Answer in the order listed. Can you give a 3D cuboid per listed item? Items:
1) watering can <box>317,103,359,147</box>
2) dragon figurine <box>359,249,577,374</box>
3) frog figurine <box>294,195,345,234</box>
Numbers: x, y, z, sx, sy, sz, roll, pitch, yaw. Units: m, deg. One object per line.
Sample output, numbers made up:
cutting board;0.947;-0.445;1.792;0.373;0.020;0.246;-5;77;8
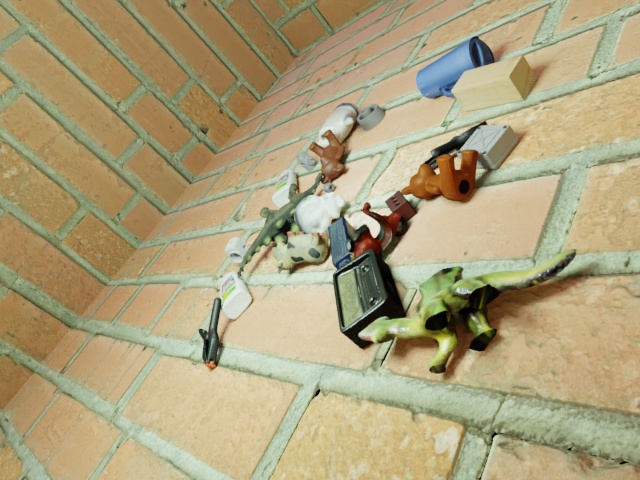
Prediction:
watering can;0.085;-0.461;2.057;0.228;0.103;0.343;-58;15;-27
dragon figurine;0.260;0.103;0.988;0.409;0.121;0.246;-32;18;5
frog figurine;0.005;-0.081;1.614;0.158;0.121;0.140;-27;62;16
